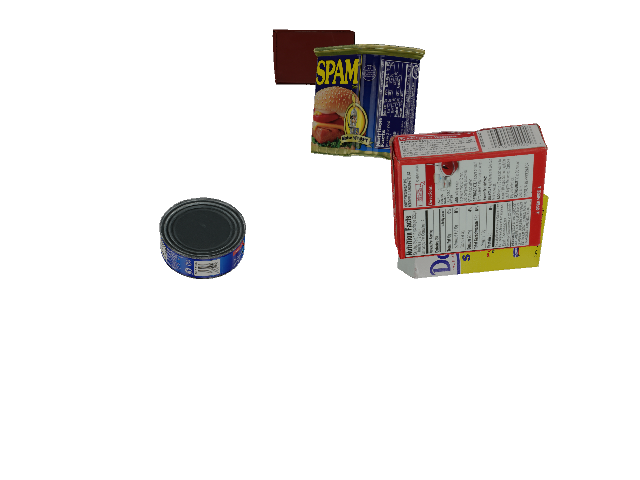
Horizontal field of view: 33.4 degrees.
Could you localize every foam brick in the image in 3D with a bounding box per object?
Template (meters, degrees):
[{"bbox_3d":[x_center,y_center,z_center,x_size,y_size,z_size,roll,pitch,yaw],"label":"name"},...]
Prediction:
[{"bbox_3d":[-0.007,-0.177,1.032,0.078,0.051,0.053,0,13,-4],"label":"foam brick"}]

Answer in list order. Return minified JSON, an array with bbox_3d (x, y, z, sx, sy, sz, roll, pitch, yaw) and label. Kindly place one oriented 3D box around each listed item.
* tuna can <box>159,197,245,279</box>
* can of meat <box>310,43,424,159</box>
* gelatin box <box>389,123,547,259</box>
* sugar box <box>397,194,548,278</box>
[{"bbox_3d":[-0.118,-0.002,1.067,0.086,0.086,0.034,3,-45,-3],"label":"tuna can"},{"bbox_3d":[0.033,-0.106,0.828,0.057,0.084,0.102,1,7,-28],"label":"can of meat"},{"bbox_3d":[0.087,-0.029,0.635,0.089,0.073,0.030,-5,39,1],"label":"gelatin box"},{"bbox_3d":[0.179,-0.010,1.253,0.176,0.093,0.048,-6,21,-26],"label":"sugar box"}]
